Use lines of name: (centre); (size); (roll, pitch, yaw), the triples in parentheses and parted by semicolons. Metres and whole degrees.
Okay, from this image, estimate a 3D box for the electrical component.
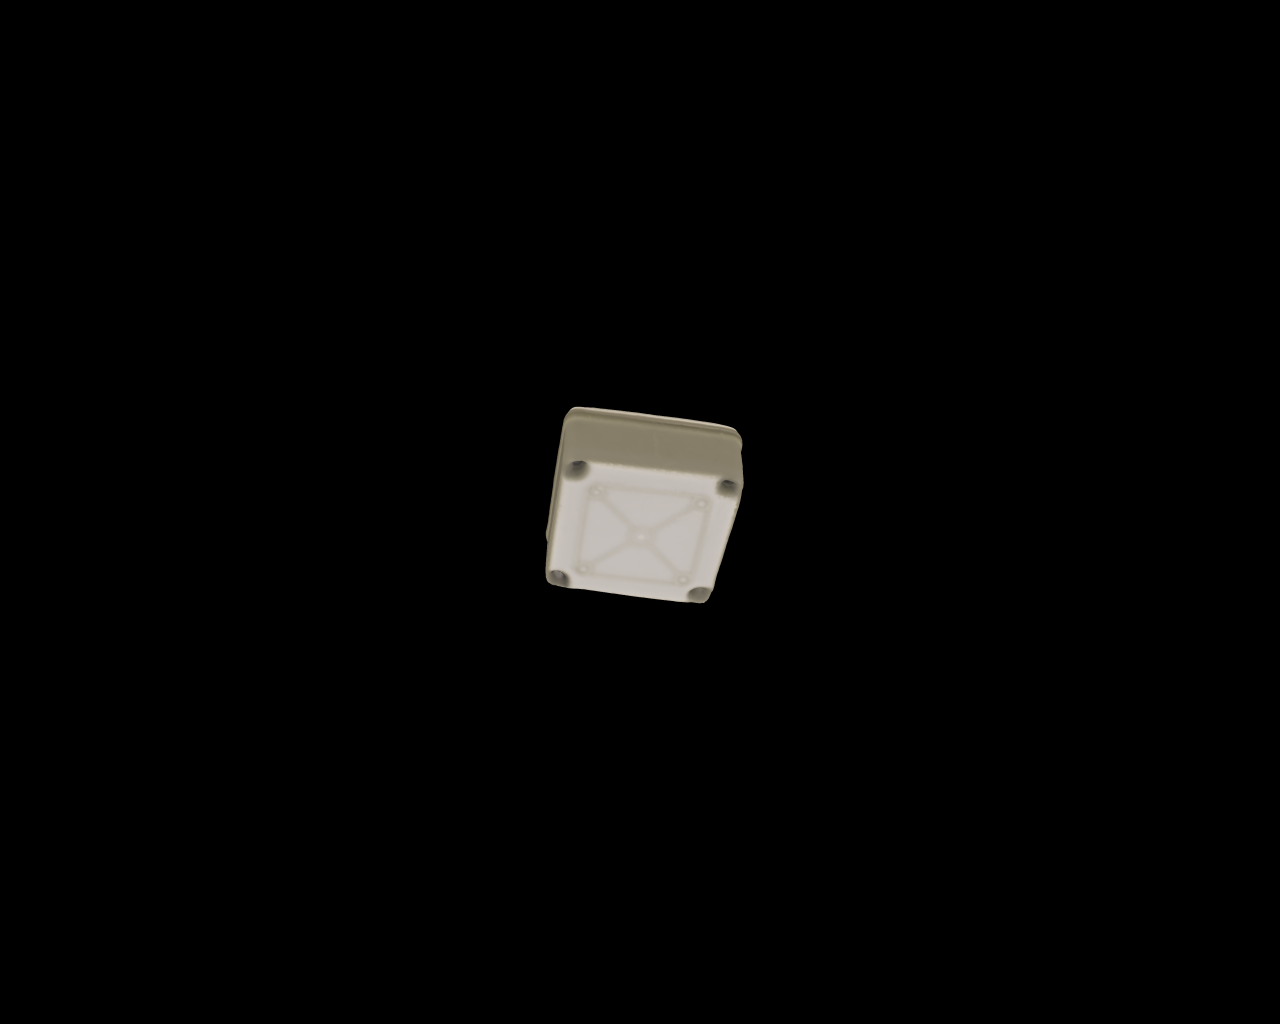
electrical component: (0.001, -0.003, 0.650); (0.109, 0.108, 0.056); (7, 40, -6)
